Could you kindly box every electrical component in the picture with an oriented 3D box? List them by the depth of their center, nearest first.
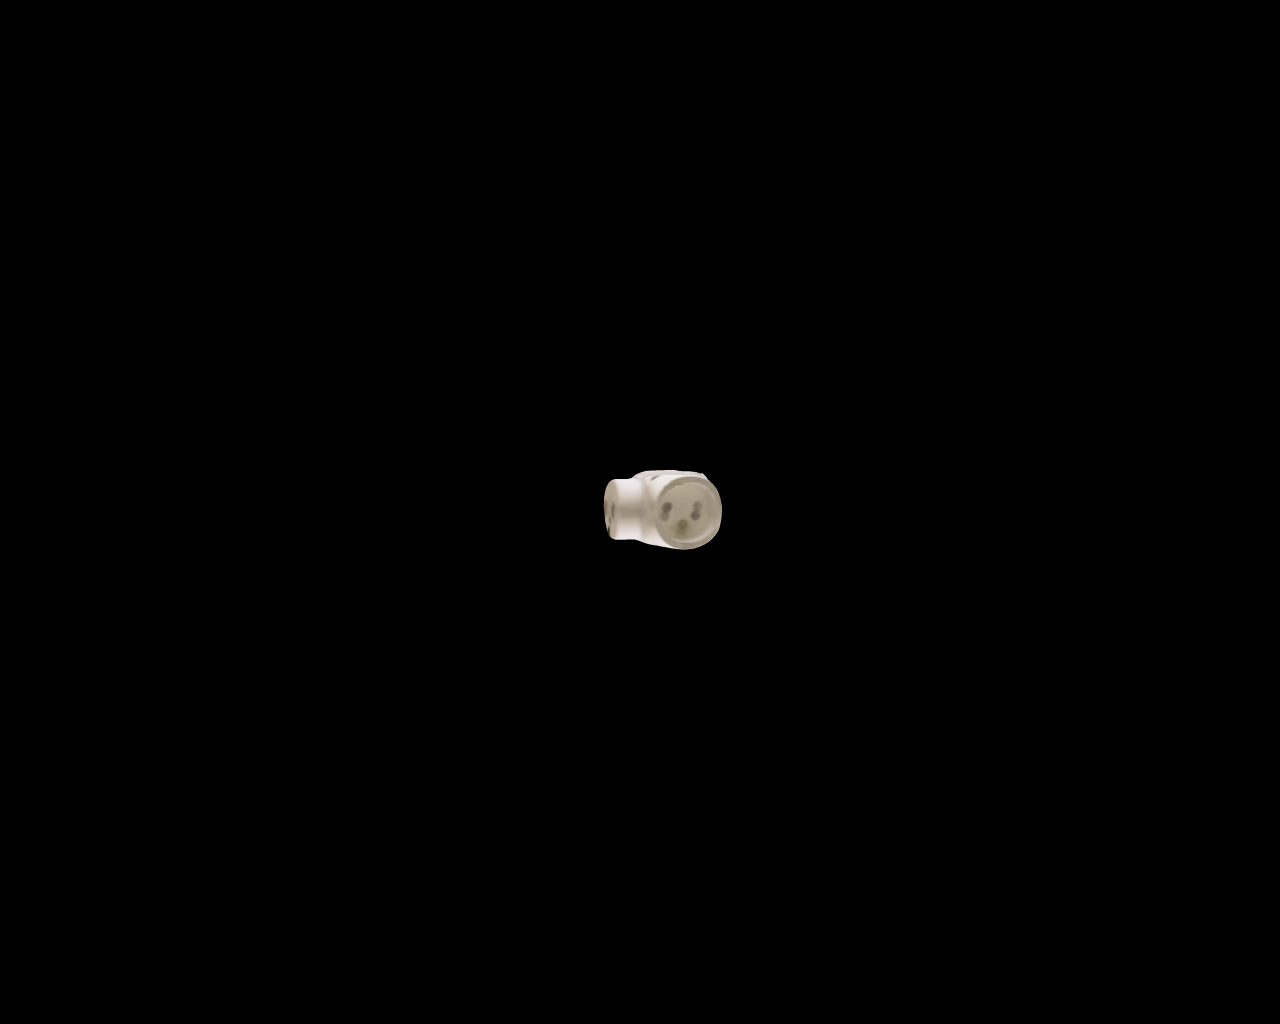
[{"bbox_3d":[0.001,-0.003,0.650,0.079,0.044,0.077,-1,5,-15],"label":"electrical component"}]
